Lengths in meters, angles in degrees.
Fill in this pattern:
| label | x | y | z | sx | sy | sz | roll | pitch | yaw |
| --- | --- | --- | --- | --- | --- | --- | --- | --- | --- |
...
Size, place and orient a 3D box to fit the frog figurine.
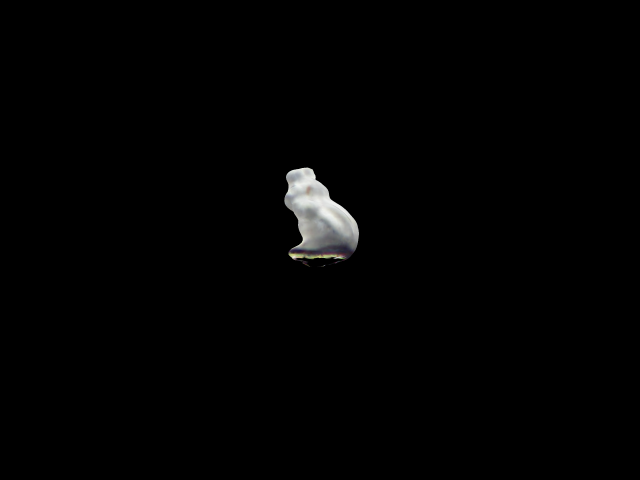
| label | x | y | z | sx | sy | sz | roll | pitch | yaw |
| --- | --- | --- | --- | --- | --- | --- | --- | --- | --- |
| frog figurine | 0.003 | -0.043 | 0.850 | 0.122 | 0.161 | 0.137 | -10 | -16 | 38 |
